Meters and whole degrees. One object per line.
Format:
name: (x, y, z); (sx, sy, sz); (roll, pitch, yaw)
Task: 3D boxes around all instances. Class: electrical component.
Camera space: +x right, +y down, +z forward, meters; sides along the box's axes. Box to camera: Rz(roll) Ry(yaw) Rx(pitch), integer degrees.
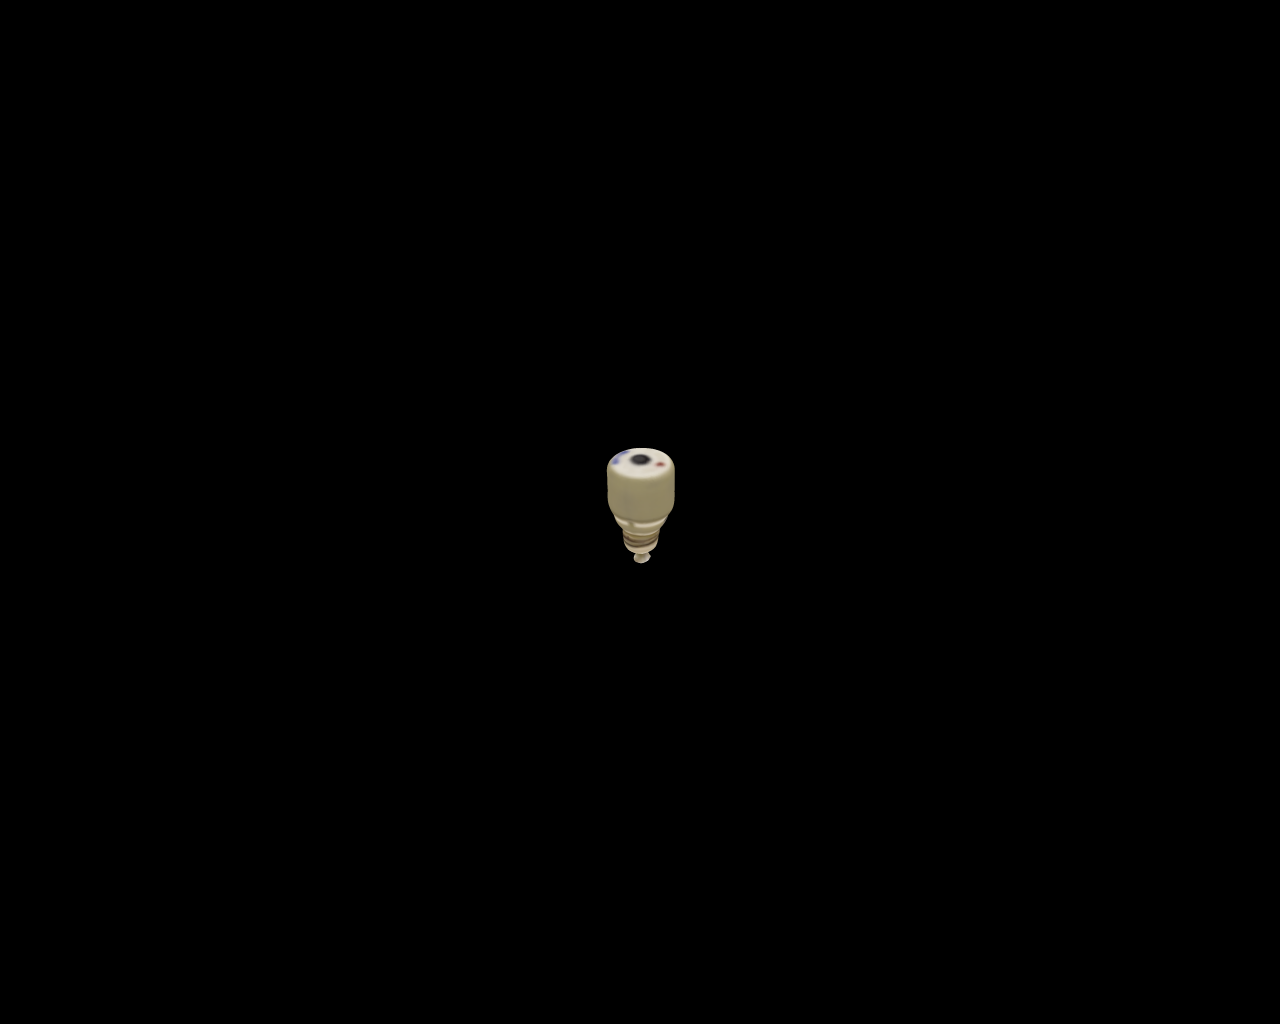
electrical component: (0.001, -0.003, 0.650); (0.040, 0.078, 0.040); (0, 33, 0)
